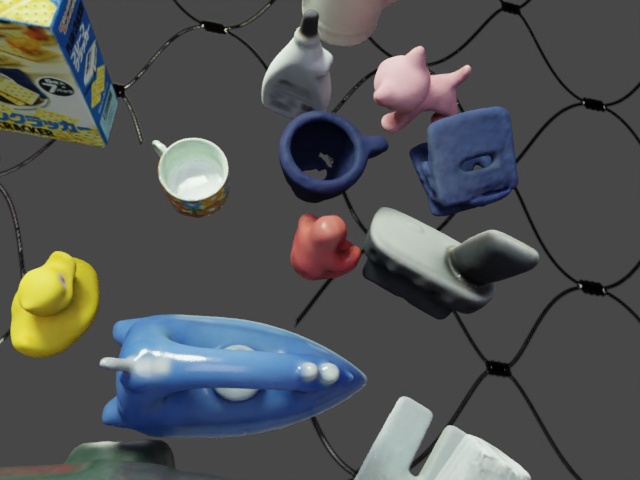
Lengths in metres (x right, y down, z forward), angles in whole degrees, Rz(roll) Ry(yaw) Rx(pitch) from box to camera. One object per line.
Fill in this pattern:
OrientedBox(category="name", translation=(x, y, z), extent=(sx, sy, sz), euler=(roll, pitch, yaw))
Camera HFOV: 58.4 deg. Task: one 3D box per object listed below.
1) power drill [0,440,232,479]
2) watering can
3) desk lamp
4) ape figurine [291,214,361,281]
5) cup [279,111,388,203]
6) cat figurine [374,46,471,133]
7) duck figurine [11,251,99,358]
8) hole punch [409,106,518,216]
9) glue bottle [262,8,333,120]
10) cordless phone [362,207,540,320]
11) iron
OrientedBox(category="power drill", translation=(-0.170, 0.202, 0.450), extent=(0.230, 0.208, 0.075), euler=(-1, 74, -10))
OrientedBox(category="watering can", translation=(0.048, -0.319, 0.648), extent=(0.173, 0.194, 0.101), euler=(-12, 76, -13))
OrientedBox(category="desk lamp", translation=(0.085, 0.238, 0.480), extent=(0.118, 0.213, 0.203), euler=(32, 71, 1))
OrientedBox(category="ape figurine", translation=(0.006, 0.002, 0.600), extent=(0.076, 0.092, 0.078), euler=(-32, 81, -17))
OrientedBox(category="cup", translation=(0.010, -0.082, 0.624), extent=(0.118, 0.095, 0.091), euler=(-12, 76, -13))
OrientedBox(category="cat figurine", translation=(0.112, -0.177, 0.657), extent=(0.128, 0.117, 0.067), euler=(-10, 76, -12))
OrientedBox(category="duck figurine", translation=(-0.258, 0.058, 0.542), extent=(0.077, 0.086, 0.105), euler=(23, 71, -2))
OrientedBox(category="hole punch", translation=(0.172, -0.089, 0.656), extent=(0.109, 0.091, 0.101), euler=(-16, 77, -14))
OrientedBox(category="glue bottle", translation=(-0.019, -0.184, 0.608), extent=(0.078, 0.173, 0.037), euler=(22, 71, -2))
OrientedBox(category="cordless phone", translation=(0.125, 0.006, 0.570), extent=(0.147, 0.185, 0.094), euler=(25, 71, -1))
OrientedBox(category="iron", translation=(-0.068, 0.122, 0.526), extent=(0.258, 0.141, 0.118), euler=(3, 73, -9))
